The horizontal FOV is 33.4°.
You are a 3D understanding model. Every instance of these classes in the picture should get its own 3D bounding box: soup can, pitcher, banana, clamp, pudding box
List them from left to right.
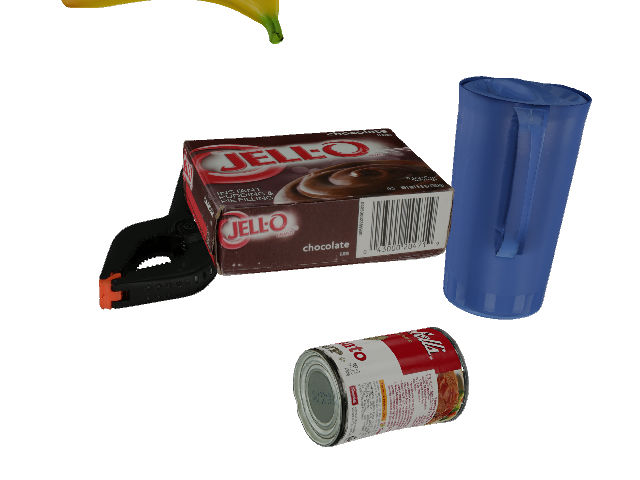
[{"bbox_3d":[-0.114,-0.206,0.870,0.198,0.069,0.037,11,-41,16],"label":"banana"},{"bbox_3d":[-0.117,-0.004,0.920,0.165,0.036,0.209,30,41,32],"label":"clamp"},{"bbox_3d":[-0.004,-0.022,0.514,0.113,0.039,0.090,-3,26,-16],"label":"pudding box"},{"bbox_3d":[0.040,0.100,0.731,0.102,0.068,0.069,-6,3,-30],"label":"soup can"},{"bbox_3d":[0.195,-0.042,1.106,0.148,0.243,0.145,-12,26,-40],"label":"pitcher"}]
